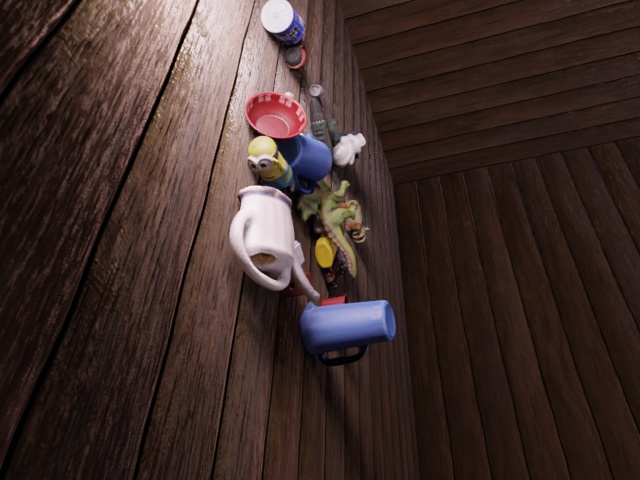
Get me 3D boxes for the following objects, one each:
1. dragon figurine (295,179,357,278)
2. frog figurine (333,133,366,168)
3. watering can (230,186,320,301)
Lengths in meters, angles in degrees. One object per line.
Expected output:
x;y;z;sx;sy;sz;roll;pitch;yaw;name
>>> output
0.005;-0.082;1.634;0.242;0.417;0.120;8;-29;-45;dragon figurine
0.115;-0.373;2.148;0.159;0.134;0.126;-9;35;15;frog figurine
-0.096;0.012;1.161;0.103;0.229;0.343;-15;-26;23;watering can
